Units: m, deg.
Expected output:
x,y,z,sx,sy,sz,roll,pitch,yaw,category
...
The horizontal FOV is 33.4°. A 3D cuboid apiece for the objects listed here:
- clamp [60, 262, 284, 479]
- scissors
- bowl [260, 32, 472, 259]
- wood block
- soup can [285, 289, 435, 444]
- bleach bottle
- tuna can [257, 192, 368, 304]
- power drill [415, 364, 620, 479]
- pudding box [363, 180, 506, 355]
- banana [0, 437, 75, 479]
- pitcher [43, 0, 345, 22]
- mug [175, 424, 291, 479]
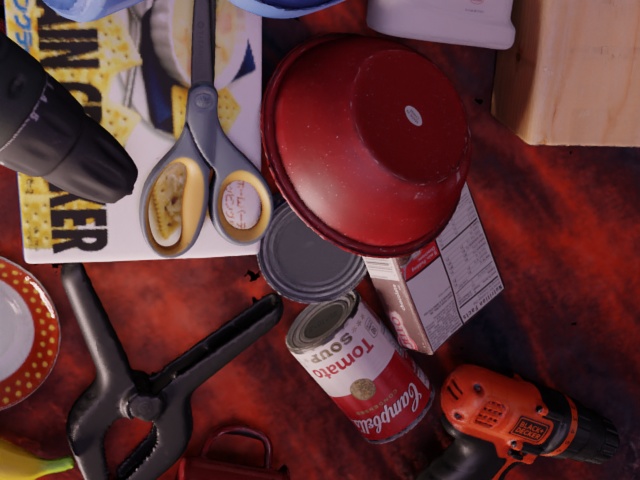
x,y,z,sx,sy,sz,roll,pitch,yaw,category
-0.140,0.108,0.787,0.164,0.036,0.210,20,108,-23,clamp
-0.058,-0.078,0.676,0.096,0.016,0.202,14,107,-18,scissors
0.044,-0.072,0.698,0.161,0.055,0.162,10,70,-29,bowl
0.178,-0.174,0.713,0.090,0.091,0.206,0,110,-9,wood block
0.030,0.093,0.798,0.068,0.068,0.102,-37,111,5,soup can
0.095,-0.255,0.685,0.102,0.068,0.251,4,107,-13,bleach bottle
-0.005,0.001,0.776,0.086,0.034,0.086,-3,111,-9,tuna can
0.134,0.194,0.851,0.184,0.057,0.188,24,106,-31,power drill
0.080,0.012,0.773,0.089,0.039,0.113,-37,118,-31,pudding box
-0.264,0.114,0.752,0.069,0.037,0.197,-44,113,-8,banana
-0.050,-0.205,0.586,0.242,0.149,0.145,-34,148,-27,pitcher
-0.070,0.199,0.815,0.081,0.093,0.117,12,80,-9,mug
